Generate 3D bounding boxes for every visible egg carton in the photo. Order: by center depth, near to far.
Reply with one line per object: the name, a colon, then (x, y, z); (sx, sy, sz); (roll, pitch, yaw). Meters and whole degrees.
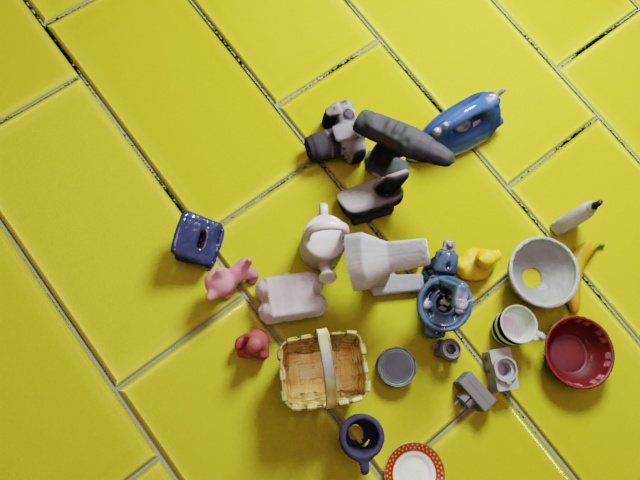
egg carton: (-0.064, 0.125, 1.254); (0.150, 0.069, 0.107); (-9, 76, -8)

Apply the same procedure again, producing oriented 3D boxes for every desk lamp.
desk lamp: (0.141, 0.049, 1.219); (0.203, 0.213, 0.118); (-5, 76, -7)

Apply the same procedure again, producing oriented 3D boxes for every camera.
camera: (0.031, -0.248, 1.344); (0.137, 0.101, 0.143); (-17, 78, -10)

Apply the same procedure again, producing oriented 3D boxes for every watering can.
watering can: (0.014, 0.004, 1.228); (0.101, 0.194, 0.173); (-23, 79, -11)

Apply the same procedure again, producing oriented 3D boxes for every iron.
iron: (0.326, -0.275, 1.359); (0.258, 0.141, 0.118); (-31, 80, -12)

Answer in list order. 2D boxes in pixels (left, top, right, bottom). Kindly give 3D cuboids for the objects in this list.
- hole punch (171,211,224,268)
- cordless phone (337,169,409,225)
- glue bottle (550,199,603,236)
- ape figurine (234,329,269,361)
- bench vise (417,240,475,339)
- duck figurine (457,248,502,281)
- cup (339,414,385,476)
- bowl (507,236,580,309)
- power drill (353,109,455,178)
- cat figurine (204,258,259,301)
hole punch: (-0.265, -0.002, 1.256); (0.101, 0.091, 0.109); (14, 74, -2)
cordless phone: (0.120, -0.111, 1.273); (0.148, 0.185, 0.094); (-23, 78, -11)
glue bottle: (0.598, -0.061, 1.314); (0.078, 0.173, 0.037); (-35, 81, -13)
ape figurine: (-0.139, 0.223, 1.209); (0.078, 0.092, 0.076); (41, 76, 6)
bench vise: (0.261, 0.097, 1.215); (0.121, 0.219, 0.207); (-8, 76, -7)
duck figurine: (0.365, 0.049, 1.307); (0.104, 0.086, 0.077); (-17, 78, -10)
cup: (0.082, 0.417, 1.178); (0.092, 0.095, 0.118); (-5, 76, -7)
bowl: (0.502, 0.080, 1.318); (0.167, 0.074, 0.167); (1, 75, -5)
power drill: (0.176, -0.200, 1.290); (0.229, 0.208, 0.076); (29, 75, 3)
cat figurine: (-0.195, 0.080, 1.228); (0.128, 0.117, 0.067); (-34, 81, -13)
